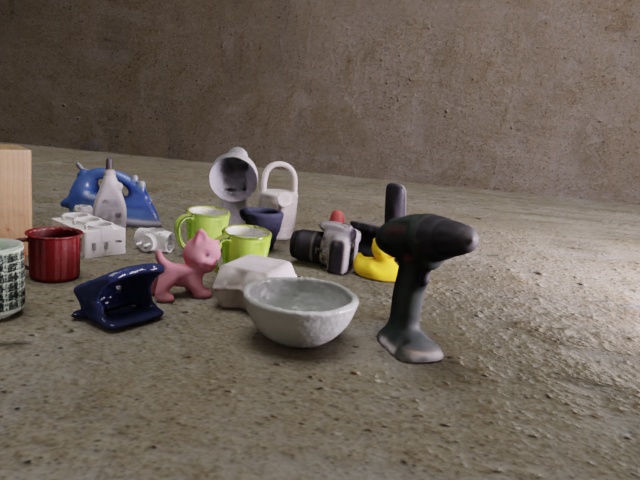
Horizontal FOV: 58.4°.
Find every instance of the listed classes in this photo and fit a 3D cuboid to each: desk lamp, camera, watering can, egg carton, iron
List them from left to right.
[{"bbox_3d":[-0.522,-0.117,1.465,0.258,0.141,0.119,8,13,10],"label":"iron"},{"bbox_3d":[-0.224,-0.132,1.496,0.118,0.213,0.203,4,13,-7],"label":"desk lamp"},{"bbox_3d":[-0.109,0.071,0.972,0.107,0.069,0.151,10,13,18],"label":"egg carton"},{"bbox_3d":[-0.102,-0.103,1.463,0.101,0.194,0.172,-4,16,-35],"label":"watering can"},{"bbox_3d":[0.011,0.004,1.250,0.136,0.101,0.143,8,13,13],"label":"camera"}]

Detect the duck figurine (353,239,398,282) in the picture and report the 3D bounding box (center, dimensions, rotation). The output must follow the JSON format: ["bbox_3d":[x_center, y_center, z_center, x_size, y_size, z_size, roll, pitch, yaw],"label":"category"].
[{"bbox_3d":[0.123,0.035,1.195,0.104,0.086,0.078,10,13,19],"label":"duck figurine"}]

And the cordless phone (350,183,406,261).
[{"bbox_3d":[0.141,-0.047,1.342,0.147,0.185,0.094,14,15,34],"label":"cordless phone"}]

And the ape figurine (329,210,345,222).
[{"bbox_3d":[0.043,-0.030,1.437,0.077,0.092,0.076,14,15,34],"label":"ape figurine"}]

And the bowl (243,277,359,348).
[{"bbox_3d":[-0.030,0.110,0.823,0.167,0.075,0.167,5,13,-1],"label":"bowl"}]

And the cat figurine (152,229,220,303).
[{"bbox_3d":[-0.221,0.037,0.967,0.128,0.118,0.067,-4,16,-36],"label":"cat figurine"}]

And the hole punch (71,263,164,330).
[{"bbox_3d":[-0.295,0.072,0.838,0.100,0.091,0.109,14,15,33],"label":"hole punch"}]

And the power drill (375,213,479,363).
[{"bbox_3d":[0.141,0.060,0.813,0.076,0.208,0.229,1,14,-20],"label":"power drill"}]

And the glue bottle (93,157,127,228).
[{"bbox_3d":[-0.503,-0.111,1.374,0.078,0.173,0.037,0,14,-21],"label":"glue bottle"}]

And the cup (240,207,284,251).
[{"bbox_3d":[-0.143,-0.025,1.328,0.117,0.095,0.092,13,15,31],"label":"cup"}]
